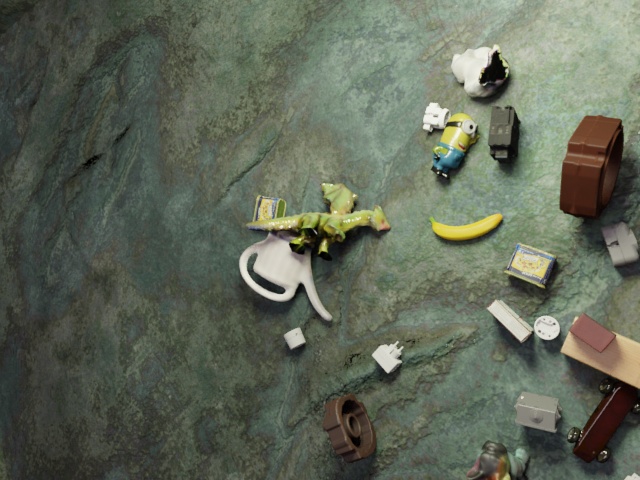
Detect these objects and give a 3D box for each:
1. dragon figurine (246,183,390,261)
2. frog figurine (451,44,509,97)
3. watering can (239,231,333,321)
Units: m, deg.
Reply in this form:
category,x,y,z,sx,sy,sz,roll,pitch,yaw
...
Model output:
category,x,y,z,sx,sy,sz,roll,pitch,yaw
dragon figurine,0.005,-0.077,1.531,0.411,0.119,0.248,16,51,18
frog figurine,0.430,-0.458,1.410,0.160,0.122,0.137,-156,74,-64
watering can,-0.083,0.091,1.579,0.349,0.103,0.224,24,90,16
